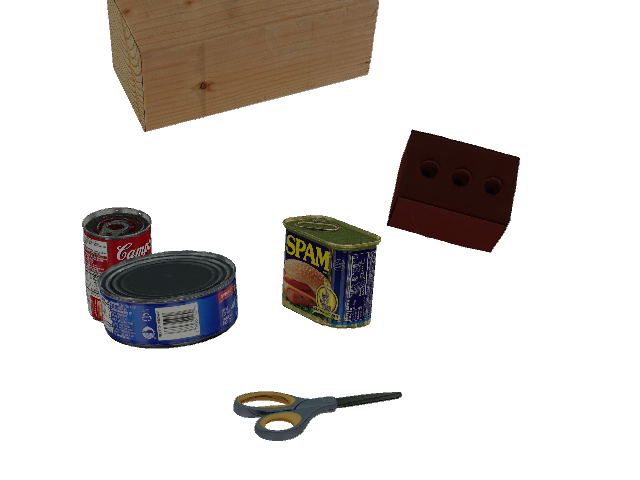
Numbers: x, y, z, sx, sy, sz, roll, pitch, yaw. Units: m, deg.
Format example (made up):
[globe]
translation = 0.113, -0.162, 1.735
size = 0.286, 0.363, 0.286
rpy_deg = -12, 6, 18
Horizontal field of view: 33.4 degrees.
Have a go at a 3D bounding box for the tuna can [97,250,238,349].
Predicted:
[tuna can]
translation = -0.094, 0.036, 0.667
size = 0.086, 0.034, 0.086
rpy_deg = -3, 19, 1

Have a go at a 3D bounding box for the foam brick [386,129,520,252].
[foam brick]
translation = 0.090, -0.033, 0.725
size = 0.078, 0.053, 0.051
rpy_deg = 14, -24, 0

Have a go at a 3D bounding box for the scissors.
[scissors]
translation = 0.004, 0.194, 1.197
size = 0.201, 0.016, 0.096
rpy_deg = 2, 23, -10

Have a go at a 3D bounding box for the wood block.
[wood block]
translation = -0.065, -0.175, 0.899
size = 0.205, 0.090, 0.091
rpy_deg = -17, -35, -18

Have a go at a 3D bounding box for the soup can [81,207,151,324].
[soup can]
translation = -0.204, 0.027, 1.078
size = 0.068, 0.102, 0.068
rpy_deg = 2, 26, -1

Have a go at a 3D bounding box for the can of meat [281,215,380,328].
[can of meat]
translation = 0.007, 0.029, 1.006
size = 0.057, 0.084, 0.102
rpy_deg = -8, 20, -36
